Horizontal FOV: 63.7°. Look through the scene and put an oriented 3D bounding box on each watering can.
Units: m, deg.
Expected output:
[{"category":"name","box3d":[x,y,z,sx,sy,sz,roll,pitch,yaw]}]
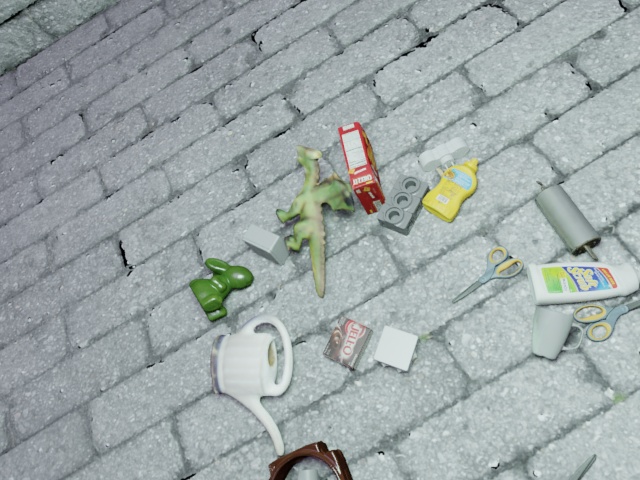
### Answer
[{"category":"watering can","box3d":[-0.179,0.367,1.336,0.224,0.103,0.352,-4,73,17]}]

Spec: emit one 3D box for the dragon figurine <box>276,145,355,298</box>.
[{"category":"dragon figurine","box3d":[0.004,-0.071,1.411,0.239,0.123,0.415,-38,67,45]}]
